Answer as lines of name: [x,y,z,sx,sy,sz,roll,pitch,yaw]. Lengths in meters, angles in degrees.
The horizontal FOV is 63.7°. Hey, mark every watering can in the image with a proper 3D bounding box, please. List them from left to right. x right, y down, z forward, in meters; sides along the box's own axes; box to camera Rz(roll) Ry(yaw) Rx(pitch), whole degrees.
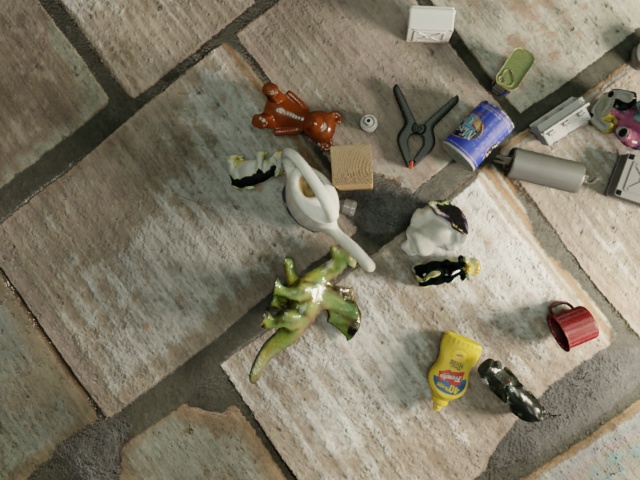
watering can: [0.004,-0.062,1.230,0.104,0.222,0.348,-32,87,-12]

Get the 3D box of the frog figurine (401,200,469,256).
frog figurine: [0.281,-0.018,1.272,0.137,0.125,0.156,32,130,-3]

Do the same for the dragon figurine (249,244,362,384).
dragon figurine: [-0.015,0.188,1.292,0.243,0.122,0.409,16,93,-2]
